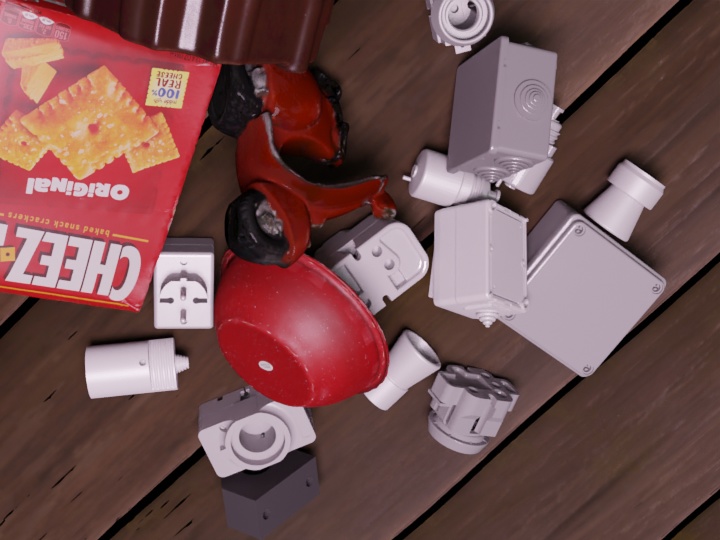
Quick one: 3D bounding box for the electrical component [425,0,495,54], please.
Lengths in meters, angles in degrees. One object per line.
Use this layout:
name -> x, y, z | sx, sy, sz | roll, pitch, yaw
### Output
electrical component -> 0.074, -0.196, 0.814 | 0.048, 0.055, 0.066 | -15, 112, -2

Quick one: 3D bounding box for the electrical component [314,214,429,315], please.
electrical component -> 0.000, 0.000, 0.870 | 0.095, 0.059, 0.053 | -37, 111, -8

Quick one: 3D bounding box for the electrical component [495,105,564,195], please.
electrical component -> 0.139, -0.098, 0.869 | 0.040, 0.040, 0.078 | 26, 105, -16

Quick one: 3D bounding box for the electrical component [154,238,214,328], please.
electrical component -> -0.140, 0.017, 0.853 | 0.047, 0.076, 0.065 | 0, 111, -8

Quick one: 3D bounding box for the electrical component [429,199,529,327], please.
electrical component -> 0.094, 0.000, 0.862 | 0.062, 0.061, 0.096 | 20, 67, -49

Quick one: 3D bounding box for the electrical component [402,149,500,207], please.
electrical component -> 0.076, -0.070, 0.870 | 0.078, 0.040, 0.040 | 16, 108, -14

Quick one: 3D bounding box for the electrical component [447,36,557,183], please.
electrical component -> 0.108, -0.120, 0.817 | 0.048, 0.100, 0.099 | 9, 82, -16

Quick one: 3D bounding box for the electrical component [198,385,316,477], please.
electrical component -> -0.088, 0.132, 0.915 | 0.089, 0.055, 0.050 | -22, 112, 1

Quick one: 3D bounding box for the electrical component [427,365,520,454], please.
electrical component -> 0.093, 0.122, 0.935 | 0.078, 0.058, 0.057 | 10, 112, -30

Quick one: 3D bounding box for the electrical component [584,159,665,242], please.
electrical component -> 0.220, -0.058, 0.893 | 0.045, 0.045, 0.055 | 31, 103, -18

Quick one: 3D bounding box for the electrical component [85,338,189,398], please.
electrical component -> -0.183, 0.080, 0.889 | 0.081, 0.043, 0.043 | -5, 111, -6

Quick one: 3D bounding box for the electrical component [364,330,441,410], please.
electrical component -> 0.032, 0.089, 0.925 | 0.044, 0.044, 0.065 | 40, 105, -19

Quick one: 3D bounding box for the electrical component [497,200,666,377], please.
electrical component -> 0.180, 0.016, 0.909 | 0.109, 0.056, 0.108 | 34, 103, -18
